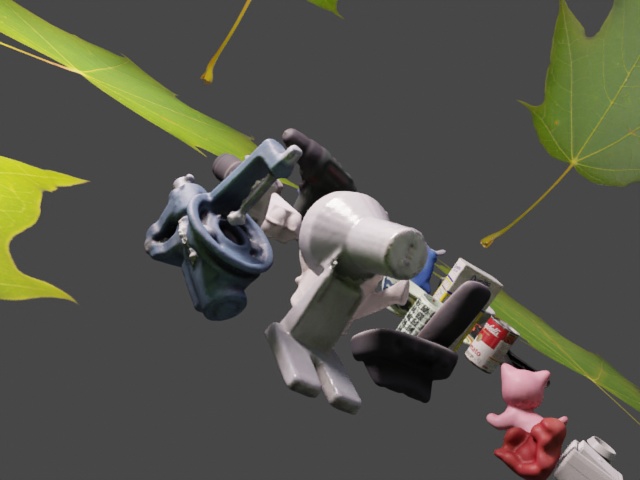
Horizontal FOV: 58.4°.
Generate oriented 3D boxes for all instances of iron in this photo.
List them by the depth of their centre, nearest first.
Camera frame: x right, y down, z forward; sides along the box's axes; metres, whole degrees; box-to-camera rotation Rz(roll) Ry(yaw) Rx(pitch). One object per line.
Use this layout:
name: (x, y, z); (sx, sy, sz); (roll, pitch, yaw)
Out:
iron: (0.184, 0.028, 1.440); (0.258, 0.141, 0.118); (31, 11, -8)

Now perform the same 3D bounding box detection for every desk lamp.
desk lamp: (0.032, 0.057, 0.688); (0.118, 0.213, 0.202); (27, 12, -27)

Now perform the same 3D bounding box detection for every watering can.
watering can: (0.053, 0.043, 0.861); (0.173, 0.194, 0.101); (31, 11, -7)

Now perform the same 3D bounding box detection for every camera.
camera: (-0.171, -0.150, 1.336); (0.136, 0.101, 0.144); (37, 11, 22)

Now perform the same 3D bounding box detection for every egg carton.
egg carton: (-0.106, -0.056, 1.184); (0.108, 0.069, 0.149); (20, 17, -50)

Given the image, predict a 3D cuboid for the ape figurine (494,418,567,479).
ape figurine: (0.294, 0.278, 0.771); (0.076, 0.092, 0.077); (30, 11, -11)

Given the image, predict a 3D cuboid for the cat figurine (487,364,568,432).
cat figurine: (0.321, 0.255, 0.880); (0.067, 0.117, 0.127); (24, 14, -38)

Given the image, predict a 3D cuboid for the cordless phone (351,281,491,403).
cordless phone: (0.145, 0.121, 0.798); (0.148, 0.185, 0.094); (24, 13, -37)

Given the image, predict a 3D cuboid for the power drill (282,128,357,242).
power drill: (-0.034, -0.109, 1.253); (0.230, 0.208, 0.075); (24, 13, -38)

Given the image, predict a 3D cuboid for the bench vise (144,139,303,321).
bench vise: (-0.121, -0.043, 0.681); (0.207, 0.219, 0.122); (37, 12, 24)

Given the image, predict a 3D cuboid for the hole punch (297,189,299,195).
hole punch: (-0.020, -0.072, 1.445); (0.101, 0.091, 0.109); (36, 11, 20)

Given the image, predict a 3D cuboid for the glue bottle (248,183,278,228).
glue bottle: (-0.113, -0.089, 1.034); (0.078, 0.173, 0.037); (27, 12, -24)

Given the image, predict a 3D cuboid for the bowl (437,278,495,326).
bowl: (0.367, 0.173, 1.494); (0.167, 0.074, 0.167); (31, 11, -6)
